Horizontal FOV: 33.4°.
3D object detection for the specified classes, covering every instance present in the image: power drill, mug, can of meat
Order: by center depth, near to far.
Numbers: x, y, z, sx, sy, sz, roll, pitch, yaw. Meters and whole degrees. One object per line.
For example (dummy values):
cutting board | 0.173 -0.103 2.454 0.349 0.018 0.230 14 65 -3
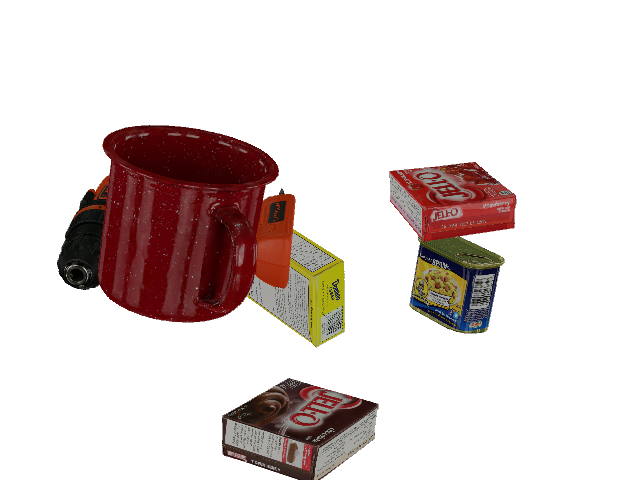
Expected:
mug | -0.068 -0.004 0.565 0.093 0.081 0.117 -6 27 -37
power drill | -0.117 -0.004 0.904 0.187 0.057 0.184 7 26 -1
can of meat | 0.148 0.047 1.179 0.057 0.084 0.102 -5 22 -36

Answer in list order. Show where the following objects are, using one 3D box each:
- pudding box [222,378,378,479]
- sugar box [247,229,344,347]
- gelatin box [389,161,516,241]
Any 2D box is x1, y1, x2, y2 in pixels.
pudding box | -0.016 0.155 0.884 0.090 0.039 0.113 11 17 26
sugar box | -0.048 0.026 1.095 0.048 0.093 0.176 -25 42 -31
gelatin box | 0.100 -0.032 0.819 0.073 0.030 0.089 -7 23 -11
